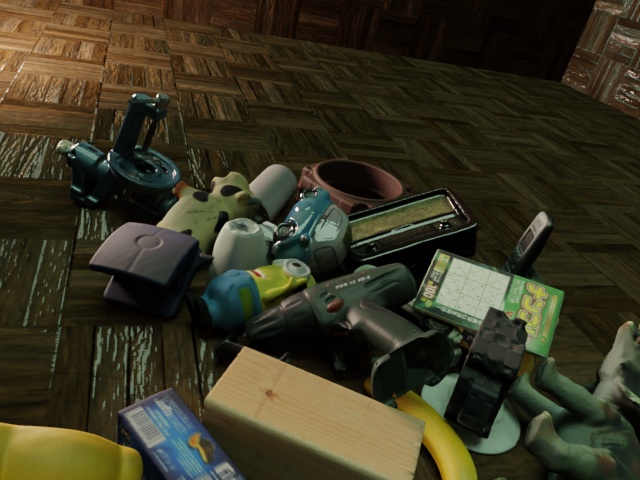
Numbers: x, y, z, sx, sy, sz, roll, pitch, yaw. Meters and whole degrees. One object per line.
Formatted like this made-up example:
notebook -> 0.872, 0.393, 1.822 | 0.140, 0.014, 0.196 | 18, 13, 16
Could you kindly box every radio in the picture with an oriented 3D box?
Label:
radio -> 0.141, -0.004, 0.906 | 0.230, 0.073, 0.131 | -18, 38, -7

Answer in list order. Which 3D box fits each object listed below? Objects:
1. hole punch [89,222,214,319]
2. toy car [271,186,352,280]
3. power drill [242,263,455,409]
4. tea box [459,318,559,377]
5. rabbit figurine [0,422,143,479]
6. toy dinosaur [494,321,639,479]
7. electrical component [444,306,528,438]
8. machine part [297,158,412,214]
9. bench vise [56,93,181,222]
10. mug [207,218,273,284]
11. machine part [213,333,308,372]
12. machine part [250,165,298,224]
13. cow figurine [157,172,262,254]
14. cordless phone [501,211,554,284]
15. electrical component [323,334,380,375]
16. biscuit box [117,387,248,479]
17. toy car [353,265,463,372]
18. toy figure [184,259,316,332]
hole punch -> -0.227, 0.028, 0.713 | 0.142, 0.092, 0.116 | 13, 59, 6
toy car -> -0.002, -0.003, 0.839 | 0.103, 0.109, 0.162 | 15, 54, 23
power drill -> 0.042, 0.115, 0.652 | 0.232, 0.085, 0.207 | -21, 24, -20
tea box -> 0.243, 0.115, 0.778 | 0.170, 0.098, 0.068 | 26, 9, 23
rabbit figurine -> -0.208, 0.244, 0.406 | 0.162, 0.121, 0.173 | 17, 41, -14
toy dinosaur -> 0.294, 0.249, 0.578 | 0.192, 0.131, 0.405 | 30, 42, 12
electrical component -> 0.197, 0.161, 0.636 | 0.058, 0.114, 0.134 | 20, 31, 20
machine part -> 0.070, -0.086, 1.075 | 0.201, 0.087, 0.201 | 34, 34, 32
bench vise -> -0.316, -0.146, 0.887 | 0.224, 0.240, 0.129 | 36, 30, 6
mug -> -0.109, 0.022, 0.797 | 0.109, 0.107, 0.081 | -15, 42, -37
machine part -> -0.065, 0.152, 0.640 | 0.139, 0.084, 0.039 | 17, 58, 29
machine part -> -0.102, -0.079, 1.000 | 0.079, 0.079, 0.243 | 18, 31, 8
cow figurine -> -0.174, -0.034, 0.839 | 0.127, 0.085, 0.195 | 27, 58, 10
cordless phone -> 0.328, 0.057, 0.841 | 0.089, 0.184, 0.147 | 19, 30, -1
electrical component -> 0.046, 0.139, 0.731 | 0.078, 0.045, 0.102 | -22, 34, -3
biscuit box -> -0.113, 0.228, 0.492 | 0.059, 0.062, 0.203 | -18, 42, -41
toy car -> 0.119, 0.109, 0.774 | 0.056, 0.073, 0.202 | -18, 43, -41
toy figure -> -0.089, 0.079, 0.738 | 0.180, 0.089, 0.082 | -17, 45, -28
